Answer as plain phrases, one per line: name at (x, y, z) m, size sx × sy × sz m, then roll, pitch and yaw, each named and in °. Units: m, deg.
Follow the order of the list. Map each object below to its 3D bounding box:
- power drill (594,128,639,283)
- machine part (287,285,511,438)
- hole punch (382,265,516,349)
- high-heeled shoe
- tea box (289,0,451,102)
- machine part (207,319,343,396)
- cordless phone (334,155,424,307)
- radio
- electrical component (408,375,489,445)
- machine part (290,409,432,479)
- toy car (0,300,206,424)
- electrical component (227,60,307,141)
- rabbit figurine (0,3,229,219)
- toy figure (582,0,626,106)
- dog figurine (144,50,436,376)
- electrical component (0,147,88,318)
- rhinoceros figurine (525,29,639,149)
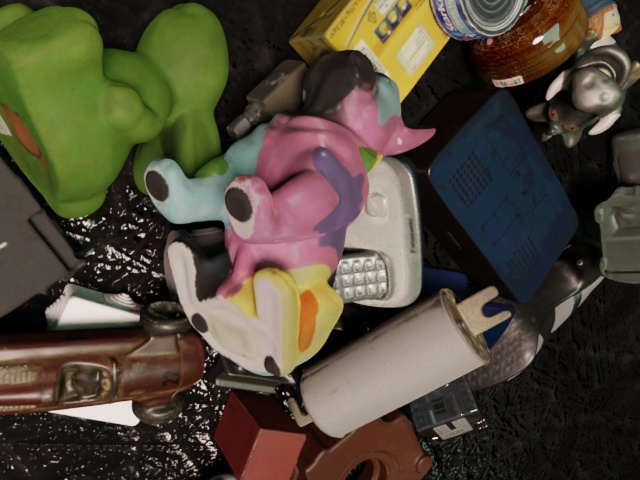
power drill at (0.408, -0.018, 0.679) m, size 0.207 × 0.086 × 0.231 m, roll -29°, pitch 111°, yaw -46°
machine part at (0.067, 0.118, 0.508) m, size 0.243 × 0.079 × 0.079 m, roll -35°, pitch 123°, yaw 20°
hole punch at (0.135, 0.096, 0.588) m, size 0.142 × 0.092 × 0.115 m, roll 9°, pitch 102°, yaw -35°
high-heeled shoe at (0.267, 0.099, 0.691) m, size 0.248 × 0.086 × 0.145 m, roll -47°, pitch 157°, yaw 11°
tea box at (0.065, -0.205, 0.476) m, size 0.098 × 0.068 × 0.169 m, roll 44°, pitch 79°, yaw -32°
machine part at (-0.041, 0.098, 0.486) m, size 0.084 × 0.039 × 0.139 m, roll 26°, pitch 123°, yaw -28°
cordless phone at (-0.001, -0.002, 0.496) m, size 0.184 × 0.089 × 0.146 m, roll -10°, pitch 109°, yaw -7°
radio at (0.185, -0.046, 0.586) m, size 0.131 × 0.073 × 0.229 m, roll -51°, pitch 123°, yaw -10°
electrical component at (0.139, 0.183, 0.600) m, size 0.075 × 0.048 × 0.119 m, roll -22°, pitch 141°, yaw 9°
machine part at (0.039, 0.259, 0.593) m, size 0.179 × 0.056 × 0.179 m, roll -7°, pitch 106°, yaw -26°
toy car at (-0.176, 0.090, 0.365) m, size 0.202 × 0.053 × 0.089 m, roll 2°, pitch 111°, yaw -32°
electrical component at (-0.031, -0.105, 0.454) m, size 0.102 × 0.045 × 0.078 m, roll -53°, pitch 135°, yaw -14°
rabbit figurine at (-0.124, -0.098, 0.374) m, size 0.170 × 0.121 × 0.158 m, roll -39°, pitch 124°, yaw -33°
toy figure at (0.326, -0.222, 0.629) m, size 0.064 × 0.058 × 0.154 m, roll -49°, pitch 129°, yaw -56°
dog figurine at (0.000, -0.031, 0.396) m, size 0.219 × 0.109 × 0.191 m, roll -34°, pitch 124°, yaw -42°
electrical component at (-0.245, -0.005, 0.360) m, size 0.115 × 0.058 × 0.134 m, roll -40°, pitch 119°, yaw -17°
rhinoceros figurine at (0.258, -0.148, 0.547) m, size 0.073 × 0.190 × 0.112 m, roll 43°, pitch 102°, yaw 2°
